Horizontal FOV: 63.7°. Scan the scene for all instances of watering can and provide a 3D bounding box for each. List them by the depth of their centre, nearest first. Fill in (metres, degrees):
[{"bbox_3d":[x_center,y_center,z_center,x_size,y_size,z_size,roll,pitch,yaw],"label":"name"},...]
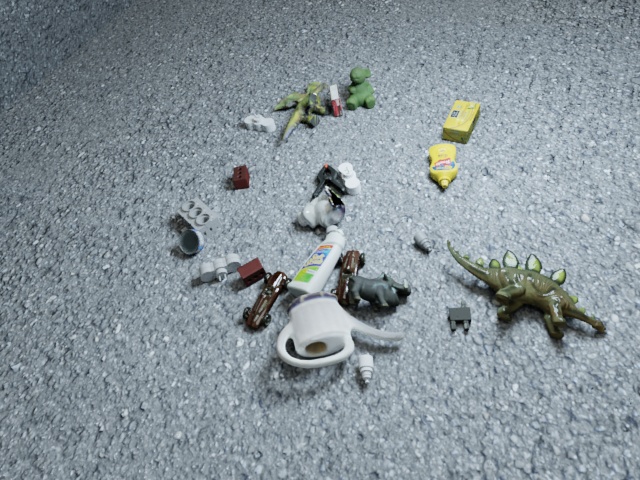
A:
[{"bbox_3d":[0.042,0.245,1.450,0.348,0.101,0.229,-11,45,-9],"label":"watering can"}]

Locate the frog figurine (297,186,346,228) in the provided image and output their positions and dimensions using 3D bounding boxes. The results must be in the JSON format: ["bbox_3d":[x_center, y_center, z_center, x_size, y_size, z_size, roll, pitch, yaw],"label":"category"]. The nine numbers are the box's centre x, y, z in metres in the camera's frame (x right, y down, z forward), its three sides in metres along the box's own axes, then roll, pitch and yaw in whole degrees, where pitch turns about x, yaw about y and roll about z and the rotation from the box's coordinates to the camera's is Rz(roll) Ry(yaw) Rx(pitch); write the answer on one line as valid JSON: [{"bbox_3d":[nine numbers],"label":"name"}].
[{"bbox_3d":[0.005,-0.089,1.761,0.157,0.122,0.140,-44,54,22],"label":"frog figurine"}]

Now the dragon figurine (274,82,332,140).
[{"bbox_3d":[-0.096,-0.562,2.194,0.244,0.120,0.417,15,51,45],"label":"dragon figurine"}]
